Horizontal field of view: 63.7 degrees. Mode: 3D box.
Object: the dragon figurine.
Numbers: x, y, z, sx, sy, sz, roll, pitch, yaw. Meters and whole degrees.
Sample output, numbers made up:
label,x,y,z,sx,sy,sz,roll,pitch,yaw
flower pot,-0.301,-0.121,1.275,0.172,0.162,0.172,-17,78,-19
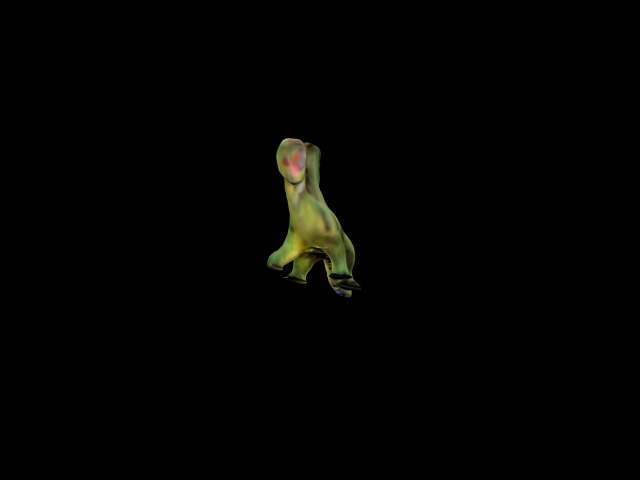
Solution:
label,x,y,z,sx,sy,sz,roll,pitch,yaw
dragon figurine,0.003,-0.043,0.850,0.122,0.246,0.406,-3,-14,11
